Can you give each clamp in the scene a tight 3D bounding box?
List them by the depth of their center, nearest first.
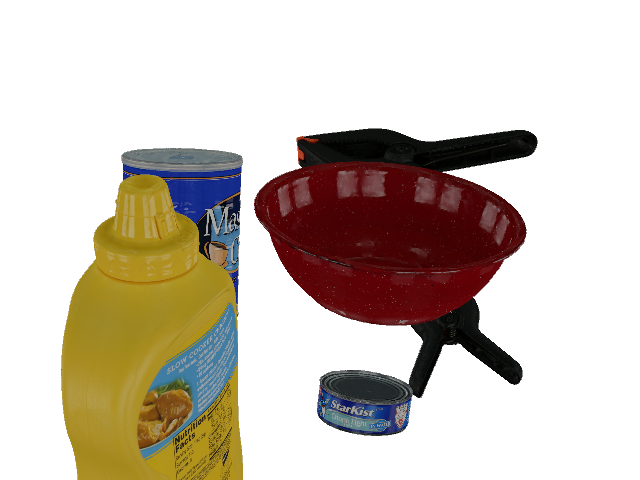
[{"bbox_3d":[0.081,-0.069,0.942,0.210,0.036,0.164,15,36,27],"label":"clamp"},{"bbox_3d":[0.151,0.100,1.162,0.120,0.171,0.039,3,-44,-5],"label":"clamp"}]

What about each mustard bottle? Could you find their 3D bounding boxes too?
[{"bbox_3d":[-0.069,0.063,0.451,0.058,0.192,0.096,14,30,22],"label":"mustard bottle"}]

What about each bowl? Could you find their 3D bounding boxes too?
[{"bbox_3d":[0.039,0.006,0.643,0.162,0.055,0.162,4,24,-2],"label":"bowl"}]

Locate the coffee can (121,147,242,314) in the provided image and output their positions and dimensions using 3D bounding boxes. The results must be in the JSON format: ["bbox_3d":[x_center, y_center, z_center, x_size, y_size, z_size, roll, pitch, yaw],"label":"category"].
[{"bbox_3d":[-0.120,-0.004,0.922,0.103,0.140,0.103,2,11,-1],"label":"coffee can"}]

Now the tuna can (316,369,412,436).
[{"bbox_3d":[0.040,0.147,0.973,0.086,0.034,0.086,6,11,-1],"label":"tuna can"}]
